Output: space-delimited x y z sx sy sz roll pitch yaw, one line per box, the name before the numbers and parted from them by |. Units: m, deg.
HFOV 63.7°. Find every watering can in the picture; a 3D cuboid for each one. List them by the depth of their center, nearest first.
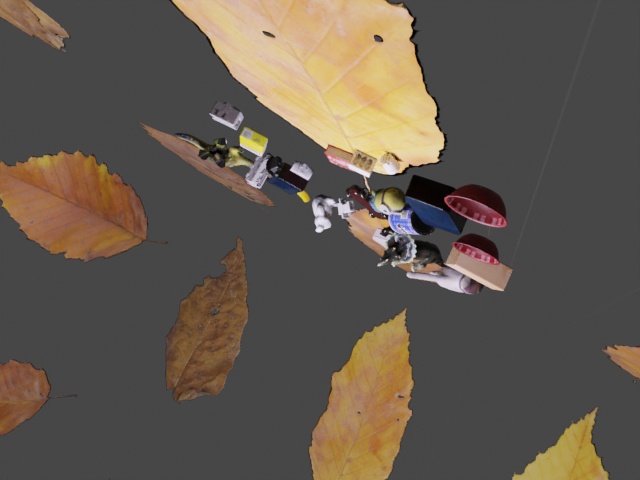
watering can | 0.562 0.169 2.235 0.348 0.103 0.225 1 -173 -36

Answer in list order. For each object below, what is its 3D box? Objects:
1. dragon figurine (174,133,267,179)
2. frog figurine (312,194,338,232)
dragon figurine | -0.410 -0.367 2.237 0.412 0.122 0.242 27 -178 15
frog figurine | 0.007 -0.113 2.252 0.123 0.160 0.136 28 173 1
